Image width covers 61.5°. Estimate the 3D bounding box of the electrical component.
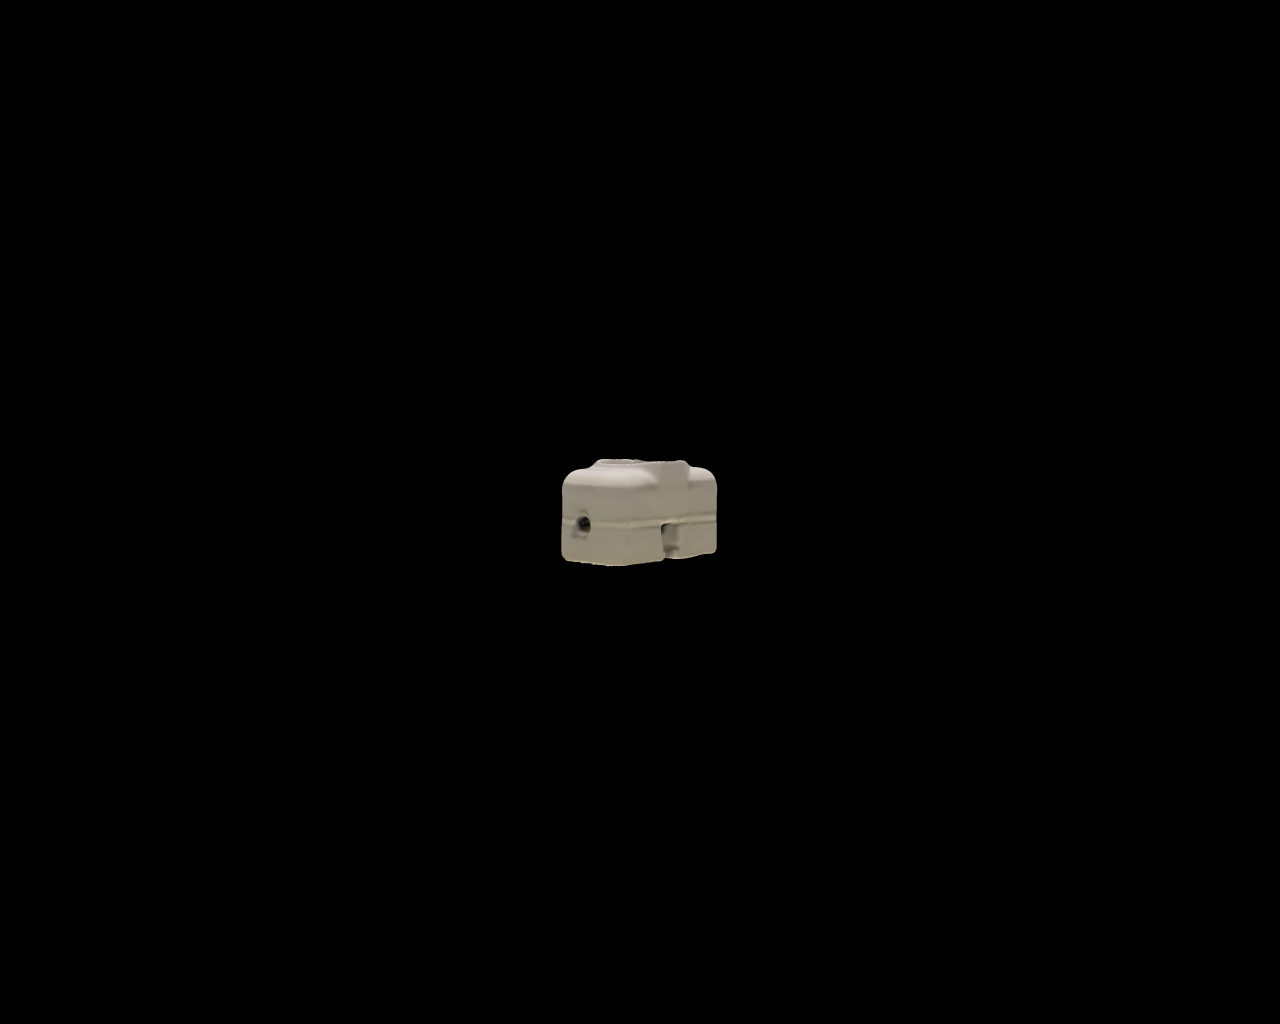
[{"bbox_3d":[0.001,-0.003,0.650,0.095,0.059,0.054,-4,6,-43],"label":"electrical component"}]
